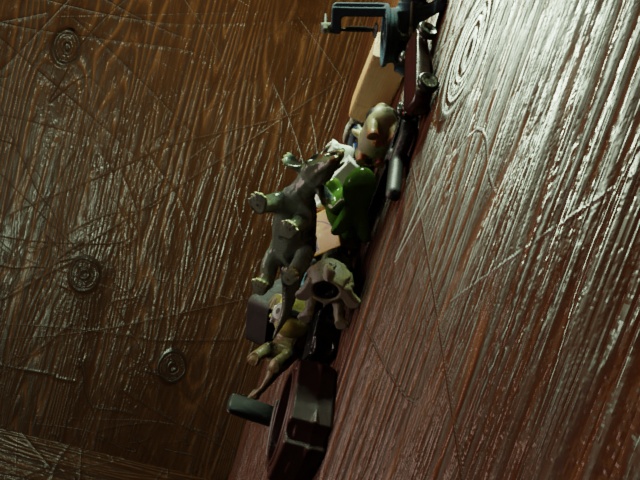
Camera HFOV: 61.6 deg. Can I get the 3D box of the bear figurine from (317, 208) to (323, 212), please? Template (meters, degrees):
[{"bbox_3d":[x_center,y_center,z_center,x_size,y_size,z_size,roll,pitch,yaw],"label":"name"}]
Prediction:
[{"bbox_3d":[0.000,-0.032,1.479,0.196,0.132,0.120,175,81,-84],"label":"bear figurine"}]

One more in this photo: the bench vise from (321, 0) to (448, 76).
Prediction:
[{"bbox_3d":[0.122,-0.438,1.053,0.129,0.241,0.223,-88,-1,-55],"label":"bench vise"}]

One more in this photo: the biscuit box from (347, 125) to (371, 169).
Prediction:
[{"bbox_3d":[0.108,-0.240,1.433,0.203,0.059,0.062,-83,10,-57],"label":"biscuit box"}]

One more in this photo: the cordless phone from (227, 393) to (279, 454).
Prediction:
[{"bbox_3d":[-0.121,0.407,1.166,0.147,0.184,0.088,-79,12,-50],"label":"cordless phone"}]

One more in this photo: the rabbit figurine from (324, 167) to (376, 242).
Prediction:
[{"bbox_3d":[0.062,-0.077,1.095,0.170,0.121,0.159,112,168,-68],"label":"rabbit figurine"}]

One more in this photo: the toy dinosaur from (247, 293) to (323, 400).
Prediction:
[{"bbox_3d":[-0.053,0.186,1.317,0.471,0.105,0.198,-61,-18,-7],"label":"toy dinosaur"}]

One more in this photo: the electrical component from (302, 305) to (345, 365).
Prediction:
[{"bbox_3d":[0.003,0.213,1.164,0.134,0.058,0.115,118,169,-62],"label":"electrical component"}]

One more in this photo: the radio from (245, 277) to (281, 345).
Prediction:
[{"bbox_3d":[-0.097,0.171,1.412,0.229,0.073,0.131,-32,-46,-51],"label":"radio"}]

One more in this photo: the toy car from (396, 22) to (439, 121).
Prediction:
[{"bbox_3d":[0.177,-0.301,0.958,0.089,0.053,0.202,122,160,-54],"label":"toy car"}]

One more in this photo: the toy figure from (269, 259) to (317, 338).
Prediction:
[{"bbox_3d":[-0.042,0.129,1.180,0.180,0.089,0.082,-59,-5,-33],"label":"toy figure"}]

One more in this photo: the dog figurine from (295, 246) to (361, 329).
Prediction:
[{"bbox_3d":[0.025,0.057,1.078,0.172,0.121,0.191,113,173,-45],"label":"dog figurine"}]

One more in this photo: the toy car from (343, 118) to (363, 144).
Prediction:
[{"bbox_3d":[0.118,-0.336,1.538,0.201,0.073,0.056,116,172,-61],"label":"toy car"}]

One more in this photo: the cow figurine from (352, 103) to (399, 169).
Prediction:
[{"bbox_3d":[0.117,-0.225,1.180,0.195,0.085,0.127,113,166,-66],"label":"cow figurine"}]

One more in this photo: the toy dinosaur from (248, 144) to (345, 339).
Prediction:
[{"bbox_3d":[-0.049,-0.011,1.071,0.192,0.131,0.404,-40,-32,-51],"label":"toy dinosaur"}]

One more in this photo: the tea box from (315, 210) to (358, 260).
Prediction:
[{"bbox_3d":[-0.003,-0.004,1.243,0.170,0.068,0.098,-24,69,37],"label":"tea box"}]

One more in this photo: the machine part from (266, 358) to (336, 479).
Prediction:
[{"bbox_3d":[-0.039,0.349,1.038,0.201,0.087,0.200,-79,7,-53],"label":"machine part"}]
